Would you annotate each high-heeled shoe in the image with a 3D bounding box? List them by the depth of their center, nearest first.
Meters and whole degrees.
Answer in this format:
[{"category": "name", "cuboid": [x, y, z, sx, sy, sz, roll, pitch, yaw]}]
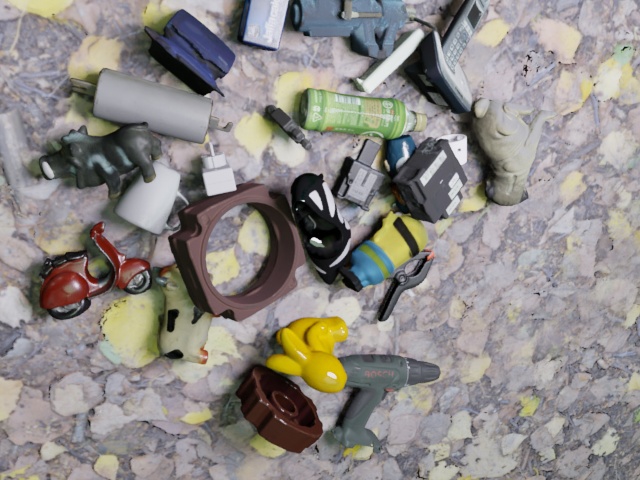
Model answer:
[{"category": "high-heeled shoe", "cuboid": [-0.002, -0.003, 0.920, 0.086, 0.145, 0.248, -2, 116, 15]}]

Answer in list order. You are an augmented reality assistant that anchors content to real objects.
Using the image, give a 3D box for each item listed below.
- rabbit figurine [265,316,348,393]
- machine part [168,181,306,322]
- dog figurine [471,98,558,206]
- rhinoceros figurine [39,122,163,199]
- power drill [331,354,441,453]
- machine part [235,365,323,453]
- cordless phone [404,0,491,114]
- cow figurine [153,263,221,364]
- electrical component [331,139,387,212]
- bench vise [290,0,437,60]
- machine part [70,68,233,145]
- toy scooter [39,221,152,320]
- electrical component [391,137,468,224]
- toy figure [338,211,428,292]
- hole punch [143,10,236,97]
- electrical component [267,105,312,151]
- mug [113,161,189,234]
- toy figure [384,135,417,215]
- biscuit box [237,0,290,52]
[{"category": "rabbit figurine", "cuboid": [-0.010, 0.210, 0.989, 0.162, 0.173, 0.121, 22, 105, -25]}, {"category": "machine part", "cuboid": [-0.132, 0.018, 0.897, 0.201, 0.087, 0.200, -30, 113, -33]}, {"category": "dog figurine", "cuboid": [0.327, -0.156, 0.988, 0.172, 0.121, 0.190, 8, 107, -17]}, {"category": "rhinoceros figurine", "cuboid": [-0.335, -0.123, 0.818, 0.190, 0.073, 0.112, -12, 140, 15]}, {"category": "power drill", "cuboid": [0.124, 0.334, 1.118, 0.232, 0.086, 0.207, 14, 107, -18]}, {"category": "machine part", "cuboid": [-0.075, 0.318, 1.011, 0.179, 0.179, 0.056, 35, 99, -23]}, {"category": "cordless phone", "cuboid": [0.243, -0.325, 0.916, 0.146, 0.089, 0.184, 30, 92, -48]}, {"category": "cow figurine", "cuboid": [-0.240, 0.118, 0.946, 0.127, 0.086, 0.194, 11, 106, -25]}, {"category": "electrical component", "cuboid": [0.079, -0.119, 0.971, 0.075, 0.048, 0.119, 26, 101, -22]}, {"category": "bench vise", "cuboid": [0.062, -0.407, 0.832, 0.224, 0.129, 0.240, -4, 116, -13]}, {"category": "machine part", "cuboid": [-0.257, -0.205, 0.834, 0.243, 0.079, 0.079, 12, 104, -19]}, {"category": "toy scooter", "cuboid": [-0.381, 0.045, 0.885, 0.184, 0.075, 0.135, -19, 112, -12]}, {"category": "electrical component", "cuboid": [0.200, -0.097, 0.954, 0.115, 0.058, 0.134, -48, 128, -15]}, {"category": "toy figure", "cuboid": [0.121, 0.026, 1.001, 0.180, 0.082, 0.089, -43, 76, -13]}, {"category": "hole punch", "cuboid": [-0.186, -0.286, 0.810, 0.142, 0.116, 0.092, 41, 86, -24]}, {"category": "electrical component", "cuboid": [-0.052, -0.190, 0.902, 0.021, 0.094, 0.063, -45, 151, 3]}, {"category": "mug", "cuboid": [-0.263, -0.068, 0.877, 0.109, 0.081, 0.107, 26, 91, -19]}, {"category": "toy figure", "cuboid": [0.155, -0.114, 0.990, 0.064, 0.058, 0.154, -2, 115, 24]}, {"category": "biscuit box", "cuboid": [-0.075, -0.398, 0.828, 0.063, 0.059, 0.202, 10, 105, -18]}]
